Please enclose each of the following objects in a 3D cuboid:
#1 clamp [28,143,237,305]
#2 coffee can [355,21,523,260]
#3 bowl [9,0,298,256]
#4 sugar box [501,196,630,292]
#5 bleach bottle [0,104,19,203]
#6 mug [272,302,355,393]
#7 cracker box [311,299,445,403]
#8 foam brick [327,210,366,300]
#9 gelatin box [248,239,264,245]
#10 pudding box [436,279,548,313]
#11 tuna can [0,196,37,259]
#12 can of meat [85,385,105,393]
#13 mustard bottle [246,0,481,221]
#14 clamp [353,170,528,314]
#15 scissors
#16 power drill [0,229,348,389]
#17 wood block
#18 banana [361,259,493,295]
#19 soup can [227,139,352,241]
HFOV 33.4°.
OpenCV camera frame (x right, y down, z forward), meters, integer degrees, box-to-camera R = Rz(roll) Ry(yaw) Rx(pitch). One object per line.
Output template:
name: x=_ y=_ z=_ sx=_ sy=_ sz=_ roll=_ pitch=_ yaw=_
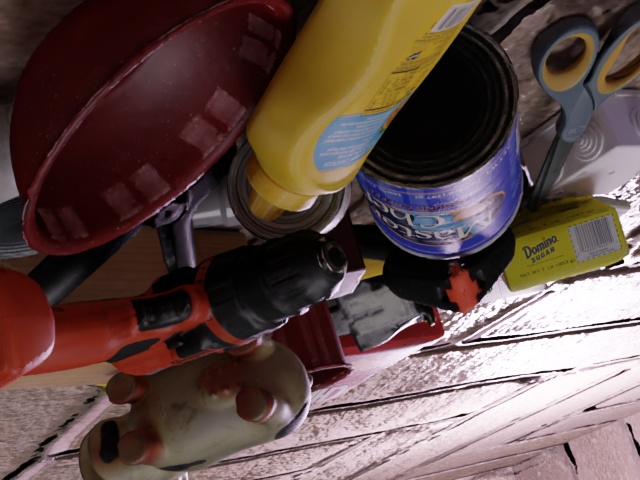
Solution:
clamp: x=-0.104 y=-0.021 z=0.611 sx=0.120 sy=0.039 sz=0.172 roll=-23 pitch=148 yaw=-41
coffee can: x=0.068 y=-0.056 z=0.636 sx=0.103 sy=0.103 sz=0.140 roll=-19 pitch=161 yaw=5
bowl: x=-0.086 y=-0.068 z=0.491 sx=0.162 sy=0.055 sz=0.162 roll=-41 pitch=169 yaw=-10
sugar box: x=0.181 y=-0.005 z=0.862 sx=0.093 sy=0.048 sz=0.176 roll=-17 pitch=-171 yaw=4
bleach bottle: x=-0.247 y=-0.013 z=0.549 sx=0.251 sy=0.068 sz=0.102 roll=-21 pitch=162 yaw=3
mug: x=-0.037 y=0.085 z=0.871 sx=0.117 sy=0.081 sz=0.093 roll=-28 pitch=160 yaw=29
cracker box: x=-0.002 y=0.113 z=1.087 sx=0.163 sy=0.072 sz=0.214 roll=-3 pitch=157 yaw=-34
foam brick: x=-0.005 y=0.001 z=0.768 sx=0.051 sy=0.078 sz=0.053 roll=-10 pitch=160 yaw=-15
gelatin box: x=-0.039 y=0.021 z=0.868 sx=0.089 sy=0.030 sz=0.073 roll=-26 pitch=160 yaw=25
pudding box: x=0.153 y=0.027 z=1.001 sx=0.113 sy=0.039 sz=0.090 roll=-11 pitch=153 yaw=10
tuna can: x=-0.176 y=-0.021 z=0.625 sx=0.086 sy=0.034 sz=0.086 roll=-15 pitch=161 yaw=-6
can of meat: x=-0.174 y=0.084 z=0.885 sx=0.102 sy=0.057 sz=0.083 roll=-25 pitch=157 yaw=19
mustard bottle: x=0.015 y=-0.078 z=0.514 sx=0.096 sy=0.058 sz=0.192 roll=-31 pitch=162 yaw=-52
clamp: x=0.097 y=-0.002 z=0.773 sx=0.164 sy=0.036 sz=0.210 roll=-22 pitch=-163 yaw=-2
scissors: x=0.156 y=-0.083 z=0.715 sx=0.096 sy=0.016 sz=0.202 roll=1 pitch=142 yaw=-26
power drill: x=-0.101 y=0.040 z=0.551 sx=0.185 sy=0.057 sz=0.187 roll=-26 pitch=165 yaw=39
wood block: x=-0.145 y=0.046 z=0.752 sx=0.205 sy=0.091 sz=0.090 roll=4 pitch=152 yaw=-46
banana: x=0.064 y=0.015 z=0.873 sx=0.198 sy=0.037 sz=0.069 roll=-4 pitch=-152 yaw=41
soup can: x=-0.016 y=-0.032 z=0.635 sx=0.068 sy=0.068 sz=0.102 roll=-19 pitch=-179 yaw=4
